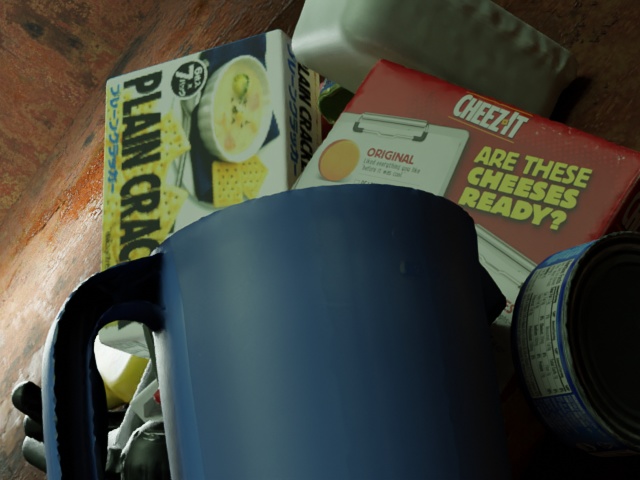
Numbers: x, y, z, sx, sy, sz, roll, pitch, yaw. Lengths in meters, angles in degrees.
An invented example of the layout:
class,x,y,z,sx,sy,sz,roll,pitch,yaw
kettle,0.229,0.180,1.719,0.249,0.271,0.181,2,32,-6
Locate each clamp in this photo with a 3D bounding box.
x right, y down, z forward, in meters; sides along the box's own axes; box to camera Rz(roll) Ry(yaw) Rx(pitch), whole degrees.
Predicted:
class,x,y,z,sx,sy,sz,roll,pitch,yaw
clamp,-0.229,0.160,0.945,0.172,0.120,0.039,-32,38,54
clamp,-0.145,0.164,0.788,0.164,0.036,0.210,-42,34,3

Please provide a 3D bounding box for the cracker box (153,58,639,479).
class,x,y,z,sx,sy,sz,roll,pitch,yaw
cracker box,0.044,0.036,0.518,0.164,0.072,0.213,29,82,38

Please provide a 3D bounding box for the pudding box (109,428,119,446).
class,x,y,z,sx,sy,sz,roll,pitch,yaw
pudding box,-0.182,0.205,0.873,0.114,0.039,0.090,-28,33,48

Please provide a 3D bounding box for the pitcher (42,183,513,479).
class,x,y,z,sx,sy,sz,roll,pitch,yaw
pitcher,0.001,0.111,0.374,0.149,0.145,0.243,-16,64,17

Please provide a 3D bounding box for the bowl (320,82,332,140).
class,x,y,z,sx,sy,sz,roll,pitch,yaw
bowl,-0.001,-0.081,0.861,0.162,0.055,0.162,-41,14,12

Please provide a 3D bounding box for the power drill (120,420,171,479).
class,x,y,z,sx,sy,sz,roll,pitch,yaw
power drill,-0.110,0.196,0.496,0.057,0.184,0.187,6,17,30

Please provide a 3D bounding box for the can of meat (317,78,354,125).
class,x,y,z,sx,sy,sz,roll,pitch,yaw
can of meat,0.053,-0.109,0.766,0.058,0.102,0.084,-28,35,48

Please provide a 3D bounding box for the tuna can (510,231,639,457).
class,x,y,z,sx,sy,sz,roll,pitch,yaw
tuna can,0.116,0.042,0.417,0.034,0.086,0.086,-24,36,56

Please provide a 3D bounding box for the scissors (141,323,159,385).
class,x,y,z,sx,sy,sz,roll,pitch,yaw
scissors,-0.060,0.128,0.583,0.016,0.202,0.096,-21,23,-37

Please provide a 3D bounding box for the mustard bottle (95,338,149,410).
class,x,y,z,sx,sy,sz,roll,pitch,yaw
mustard bottle,-0.152,0.102,0.942,0.192,0.058,0.096,-21,28,55
